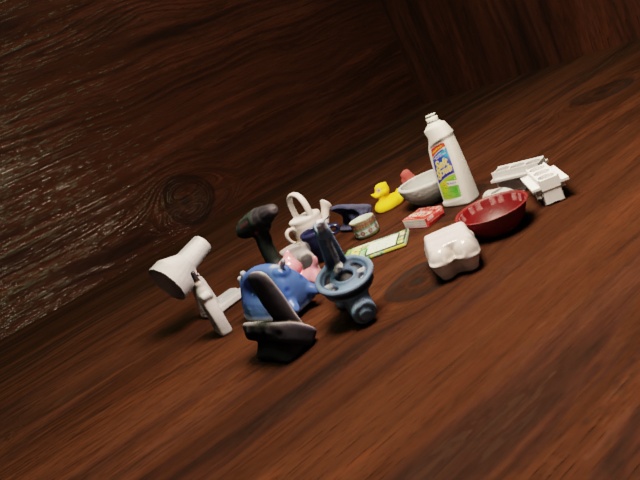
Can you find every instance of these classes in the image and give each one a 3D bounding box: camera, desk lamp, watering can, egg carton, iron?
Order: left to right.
[{"bbox_3d":[-0.338,0.111,1.584,0.117,0.214,0.204,-9,22,49],"label":"desk lamp"},{"bbox_3d":[-0.128,0.117,1.345,0.257,0.141,0.119,-11,20,45],"label":"iron"},{"bbox_3d":[-0.082,0.067,1.528,0.137,0.101,0.143,-28,14,-8],"label":"camera"},{"bbox_3d":[-0.036,-0.058,1.708,0.100,0.194,0.173,-14,18,38],"label":"watering can"},{"bbox_3d":[0.267,0.020,1.159,0.107,0.069,0.150,-23,14,10],"label":"egg carton"}]

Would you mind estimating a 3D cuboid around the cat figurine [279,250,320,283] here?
[{"bbox_3d":[-0.051,0.077,1.406,0.127,0.118,0.067,-19,16,26],"label":"cat figurine"}]

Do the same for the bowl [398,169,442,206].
[{"bbox_3d":[0.314,-0.146,1.661,0.167,0.075,0.167,-24,14,7],"label":"bowl"}]

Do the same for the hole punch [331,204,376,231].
[{"bbox_3d":[0.102,-0.086,1.783,0.101,0.091,0.108,-34,16,-30],"label":"hole punch"}]

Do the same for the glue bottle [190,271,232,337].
[{"bbox_3d":[-0.272,0.152,1.403,0.037,0.173,0.078,-31,15,-20],"label":"glue bottle"}]

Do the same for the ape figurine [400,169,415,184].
[{"bbox_3d":[0.283,-0.179,1.801,0.078,0.092,0.076,-36,18,-36],"label":"ape figurine"}]

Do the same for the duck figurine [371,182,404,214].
[{"bbox_3d":[0.209,-0.143,1.811,0.104,0.086,0.077,-28,15,-10],"label":"duck figurine"}]

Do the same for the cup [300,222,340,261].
[{"bbox_3d":[0.015,0.006,1.595,0.117,0.095,0.092,-20,15,22],"label":"cup"}]

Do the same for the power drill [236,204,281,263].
[{"bbox_3d":[-0.153,-0.002,1.677,0.076,0.208,0.228,-36,17,-35],"label":"power drill"}]

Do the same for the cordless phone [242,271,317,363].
[{"bbox_3d":[-0.103,0.140,1.128,0.147,0.185,0.094,-11,20,44],"label":"cordless phone"}]

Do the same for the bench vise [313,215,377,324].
[{"bbox_3d":[0.024,0.053,1.152,0.122,0.220,0.206,-32,15,-22],"label":"bench vise"}]
